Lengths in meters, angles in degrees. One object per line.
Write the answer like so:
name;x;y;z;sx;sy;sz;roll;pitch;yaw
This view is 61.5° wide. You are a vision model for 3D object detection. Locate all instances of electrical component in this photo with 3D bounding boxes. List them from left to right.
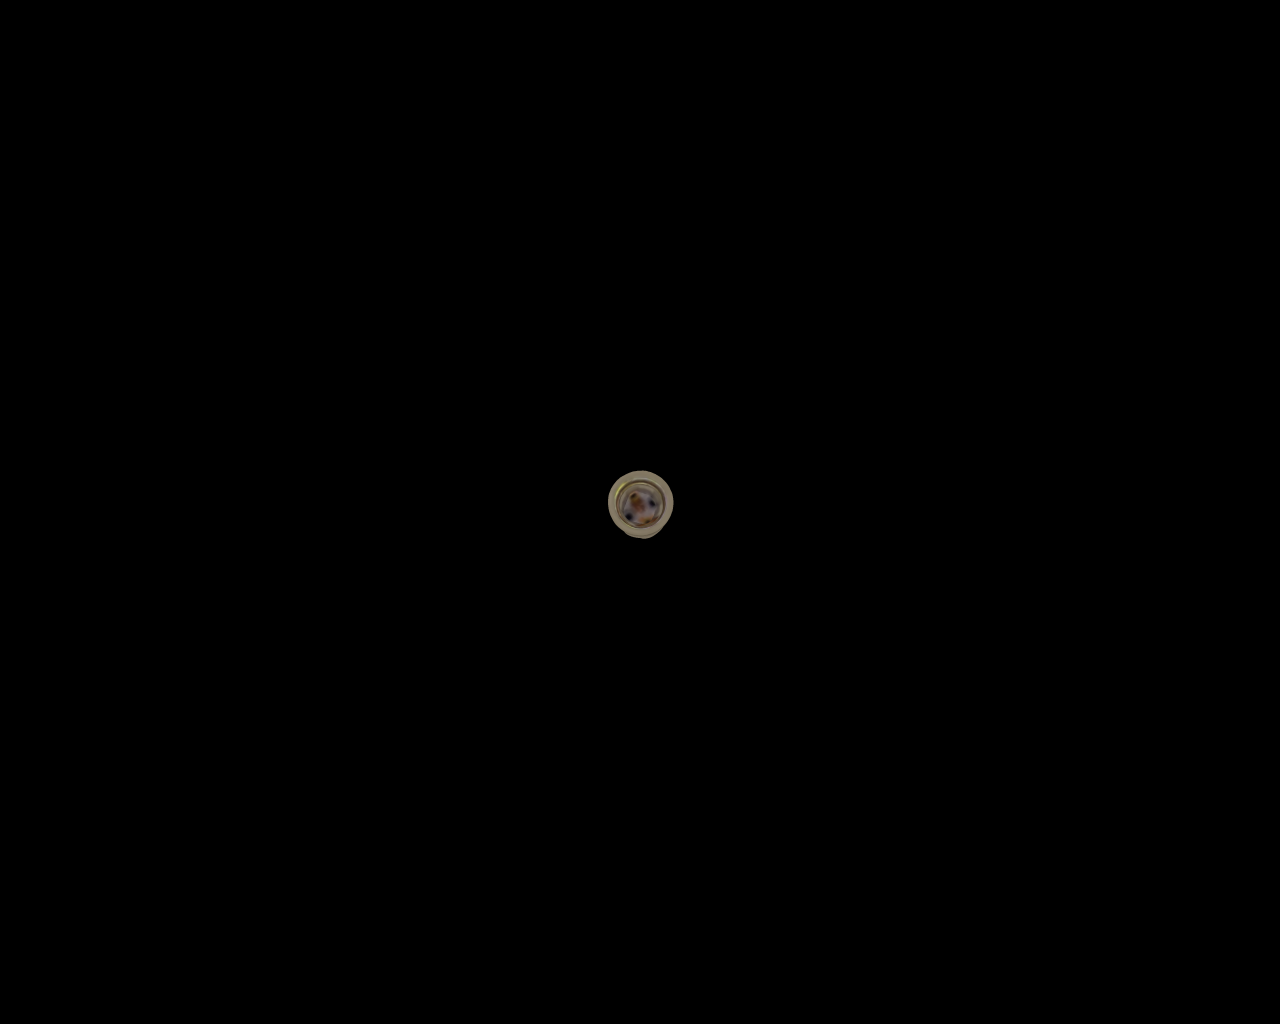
electrical component;0.001;-0.003;0.650;0.040;0.040;0.046;0;-9;0
